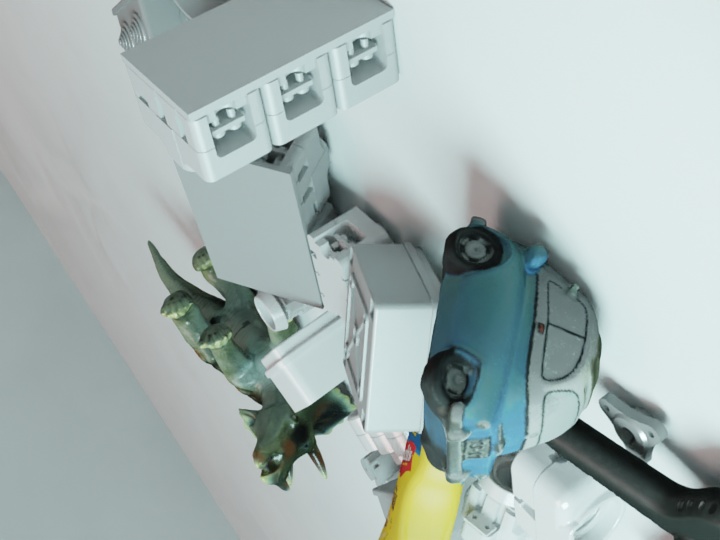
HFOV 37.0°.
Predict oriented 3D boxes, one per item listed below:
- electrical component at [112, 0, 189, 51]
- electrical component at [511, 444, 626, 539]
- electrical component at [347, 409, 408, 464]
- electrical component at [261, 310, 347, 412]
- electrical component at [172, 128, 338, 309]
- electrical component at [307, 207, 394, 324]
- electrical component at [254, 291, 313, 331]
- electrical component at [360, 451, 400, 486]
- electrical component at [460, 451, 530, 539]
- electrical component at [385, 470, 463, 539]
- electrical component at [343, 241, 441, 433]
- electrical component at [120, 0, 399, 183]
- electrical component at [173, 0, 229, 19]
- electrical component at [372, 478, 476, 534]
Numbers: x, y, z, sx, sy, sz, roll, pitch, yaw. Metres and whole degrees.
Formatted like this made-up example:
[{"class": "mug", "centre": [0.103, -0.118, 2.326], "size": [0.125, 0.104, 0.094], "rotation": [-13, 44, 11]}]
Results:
[{"class": "electrical component", "centre": [-0.141, -0.200, 0.855], "size": [0.100, 0.100, 0.048], "rotation": [6, 112, 66]}, {"class": "electrical component", "centre": [0.149, 0.164, 0.767], "size": [0.059, 0.054, 0.095], "rotation": [41, 155, 39]}, {"class": "electrical component", "centre": [0.041, 0.160, 1.025], "size": [0.073, 0.052, 0.138], "rotation": [59, 161, -4]}, {"class": "electrical component", "centre": [-0.026, 0.069, 0.958], "size": [0.057, 0.113, 0.078], "rotation": [54, 161, 2]}, {"class": "electrical component", "centre": [-0.079, -0.055, 0.898], "size": [0.105, 0.060, 0.186], "rotation": [16, 149, 17]}, {"class": "electrical component", "centre": [0.000, 0.000, 0.876], "size": [0.050, 0.056, 0.089], "rotation": [42, 155, 38]}, {"class": "electrical component", "centre": [-0.075, 0.032, 1.106], "size": [0.048, 0.055, 0.066], "rotation": [56, 161, 6]}, {"class": "electrical component", "centre": [0.029, 0.198, 1.121], "size": [0.040, 0.046, 0.040], "rotation": [48, 158, 26]}, {"class": "electrical component", "centre": [0.117, 0.177, 0.844], "size": [0.058, 0.078, 0.057], "rotation": [35, 132, 30]}, {"class": "electrical component", "centre": [0.082, 0.254, 1.061], "size": [0.109, 0.056, 0.108], "rotation": [42, 155, 38]}, {"class": "electrical component", "centre": [0.024, 0.048, 0.796], "size": [0.108, 0.056, 0.108], "rotation": [-111, 23, -63]}, {"class": "electrical component", "centre": [-0.061, -0.126, 0.689], "size": [0.089, 0.150, 0.061], "rotation": [42, 154, 38]}, {"class": "electrical component", "centre": [-0.101, -0.227, 0.765], "size": [0.099, 0.064, 0.099], "rotation": [48, 158, 26]}, {"class": "electrical component", "centre": [0.070, 0.204, 0.955], "size": [0.048, 0.100, 0.100], "rotation": [71, 160, 1]}]
